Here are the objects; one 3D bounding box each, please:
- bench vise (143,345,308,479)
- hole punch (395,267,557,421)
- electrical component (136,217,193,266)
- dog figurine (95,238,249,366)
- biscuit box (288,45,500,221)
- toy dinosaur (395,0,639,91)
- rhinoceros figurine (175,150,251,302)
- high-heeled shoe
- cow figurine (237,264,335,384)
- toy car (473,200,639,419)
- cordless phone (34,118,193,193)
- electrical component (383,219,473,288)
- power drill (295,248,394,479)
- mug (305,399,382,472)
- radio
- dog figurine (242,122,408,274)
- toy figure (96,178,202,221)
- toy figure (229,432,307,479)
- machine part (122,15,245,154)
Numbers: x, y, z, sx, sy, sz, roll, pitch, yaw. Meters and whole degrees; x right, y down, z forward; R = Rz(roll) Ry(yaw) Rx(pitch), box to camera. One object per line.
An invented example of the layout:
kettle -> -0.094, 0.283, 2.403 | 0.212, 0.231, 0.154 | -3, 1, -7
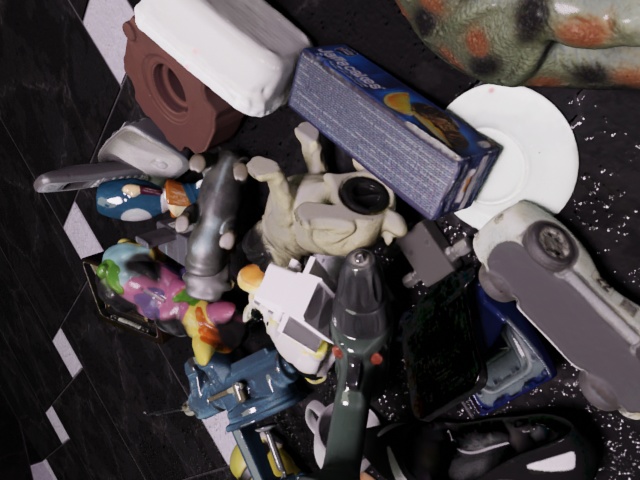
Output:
bench vise -> -0.100, 0.259, 0.754 | 0.224, 0.129, 0.240 | -27, 78, 18
hole punch -> 0.141, 0.101, 0.504 | 0.142, 0.092, 0.116 | 121, 150, -49
electrical component -> -0.192, 0.002, 0.744 | 0.075, 0.119, 0.047 | 23, 124, 32
dog figurine -> -0.200, 0.087, 0.748 | 0.219, 0.191, 0.108 | 23, 83, 53
biscuit box -> 0.056, -0.104, 0.477 | 0.203, 0.059, 0.062 | 45, 135, 30
toy dinosaur -> 0.111, -0.189, 0.367 | 0.405, 0.131, 0.192 | 54, 149, 3
rhinoceros figurine -> -0.131, -0.019, 0.661 | 0.073, 0.112, 0.190 | 10, 92, -3
high-heeled shoe -> 0.136, 0.203, 0.535 | 0.249, 0.086, 0.145 | 5, 133, 25
cow figurine -> -0.044, 0.105, 0.692 | 0.167, 0.068, 0.098 | 41, 139, 24
toy car -> 0.207, 0.057, 0.428 | 0.202, 0.056, 0.073 | 48, 141, 11
cordless phone -> -0.283, -0.109, 0.731 | 0.147, 0.184, 0.088 | -17, 92, 47
electrical component -> 0.106, 0.010, 0.529 | 0.063, 0.021, 0.094 | 58, 138, 7
power drill -> 0.028, 0.148, 0.527 | 0.086, 0.207, 0.231 | 2, 145, 8
mug -> 0.022, 0.262, 0.693 | 0.110, 0.081, 0.107 | 30, 138, 24
radio -> -0.324, 0.094, 0.950 | 0.230, 0.073, 0.131 | 10, 116, 42
dog figurine -> 0.000, -0.005, 0.586 | 0.172, 0.121, 0.190 | 43, 148, 24
toy figure -> -0.219, -0.055, 0.732 | 0.064, 0.154, 0.057 | -130, 41, -77
toy figure -> -0.062, 0.373, 0.820 | 0.180, 0.089, 0.082 | 49, 129, 18
machine part -> -0.167, -0.188, 0.648 | 0.180, 0.056, 0.179 | 30, 142, 27
